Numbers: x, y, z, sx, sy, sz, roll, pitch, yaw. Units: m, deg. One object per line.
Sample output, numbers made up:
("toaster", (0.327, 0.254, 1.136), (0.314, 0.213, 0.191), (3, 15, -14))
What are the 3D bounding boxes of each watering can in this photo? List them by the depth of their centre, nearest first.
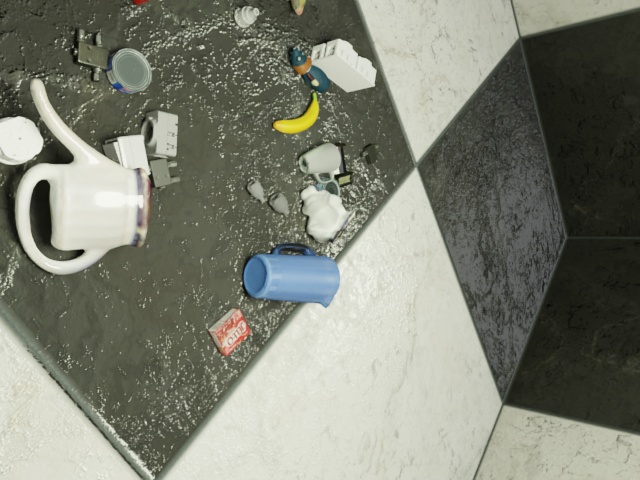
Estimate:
("watering can", (-0.412, -0.099, 0.917), (0.225, 0.105, 0.343), (-2, 112, -34))

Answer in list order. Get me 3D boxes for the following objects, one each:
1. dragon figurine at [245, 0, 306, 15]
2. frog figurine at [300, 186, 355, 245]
("dragon figurine", (-0.152, -0.744, 1.311), (0.403, 0.121, 0.249), (51, 37, -37))
("frog figurine", (0.004, -0.073, 1.451), (0.137, 0.160, 0.122), (-54, 174, 3))
